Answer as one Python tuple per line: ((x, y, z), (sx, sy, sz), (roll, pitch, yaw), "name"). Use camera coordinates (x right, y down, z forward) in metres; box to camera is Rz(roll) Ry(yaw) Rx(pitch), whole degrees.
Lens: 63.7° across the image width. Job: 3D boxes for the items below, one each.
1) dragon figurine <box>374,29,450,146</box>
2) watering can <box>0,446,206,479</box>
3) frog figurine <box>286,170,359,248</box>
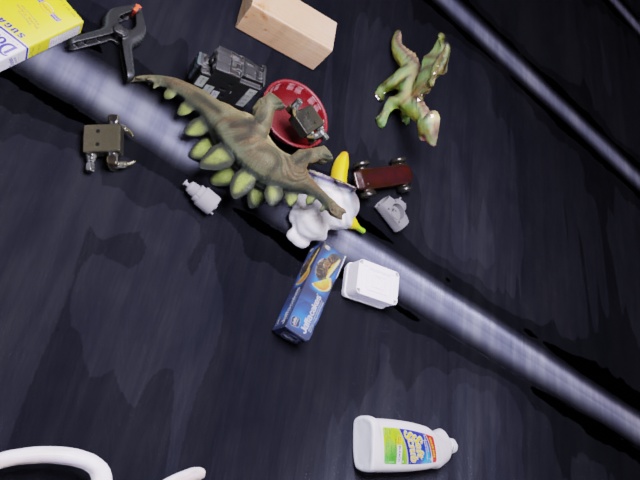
((0.245, -0.411, 1.272), (0.122, 0.240, 0.416), (11, 70, -26), "dragon figurine")
((-0.326, 0.397, 0.677), (0.346, 0.103, 0.228), (17, 66, -29), "watering can")
((0.003, -0.054, 1.071), (0.137, 0.123, 0.159), (22, 96, 1), "frog figurine")
